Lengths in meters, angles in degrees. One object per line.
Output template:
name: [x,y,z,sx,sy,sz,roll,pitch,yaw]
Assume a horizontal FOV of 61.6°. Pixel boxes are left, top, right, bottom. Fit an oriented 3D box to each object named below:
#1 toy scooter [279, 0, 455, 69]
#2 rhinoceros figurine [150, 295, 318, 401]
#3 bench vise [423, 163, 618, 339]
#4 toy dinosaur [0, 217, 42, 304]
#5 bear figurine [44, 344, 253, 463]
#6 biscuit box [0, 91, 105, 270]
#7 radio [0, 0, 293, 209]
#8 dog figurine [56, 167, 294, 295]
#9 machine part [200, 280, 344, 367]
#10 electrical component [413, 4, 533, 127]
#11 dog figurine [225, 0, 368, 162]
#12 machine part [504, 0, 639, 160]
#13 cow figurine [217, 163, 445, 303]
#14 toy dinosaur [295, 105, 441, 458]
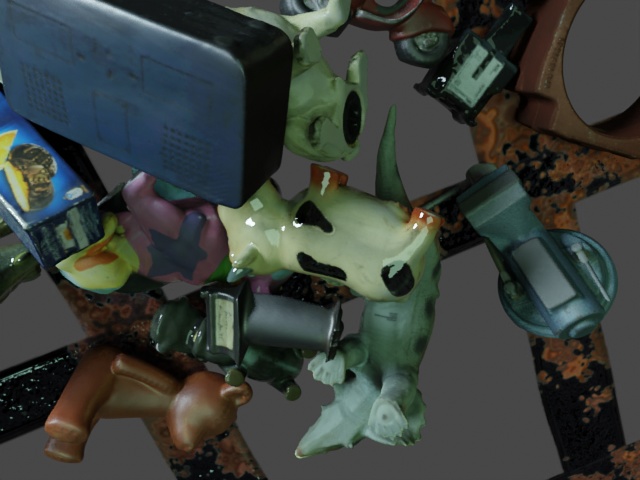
toy scooter: [0.055,-0.252,0.512,0.184,0.075,0.135,12,106,-16]
rhinoceros figurine: [-0.094,0.117,0.603,0.190,0.112,0.073,26,83,-30]
bench vise: [0.241,0.022,0.604,0.129,0.224,0.240,-46,140,12]
toy dinosaur: [-0.427,0.083,0.486,0.471,0.199,0.105,-29,108,0]
bear figurine: [-0.186,0.197,0.605,0.196,0.132,0.120,25,137,-12]
biscuit box: [-0.271,-0.069,0.465,0.059,0.203,0.062,-37,159,-30]
radio: [-0.139,-0.127,0.418,0.230,0.073,0.131,23,132,10]
dog figurine: [-0.129,0.020,0.562,0.191,0.109,0.219,-45,112,7]
machine part: [-0.046,0.082,0.514,0.139,0.039,0.084,2,103,11]
electrical component: [0.164,-0.188,0.565,0.075,0.048,0.119,28,102,-17]
dog figurine: [-0.063,-0.143,0.499,0.191,0.121,0.172,7,129,26]
machine part: [0.313,-0.197,0.567,0.201,0.087,0.201,12,108,-13]
cow figurine: [-0.001,-0.001,0.483,0.195,0.085,0.127,22,96,8]
toy dinosaur: [0.079,0.075,0.602,0.131,0.192,0.404,15,92,19]
